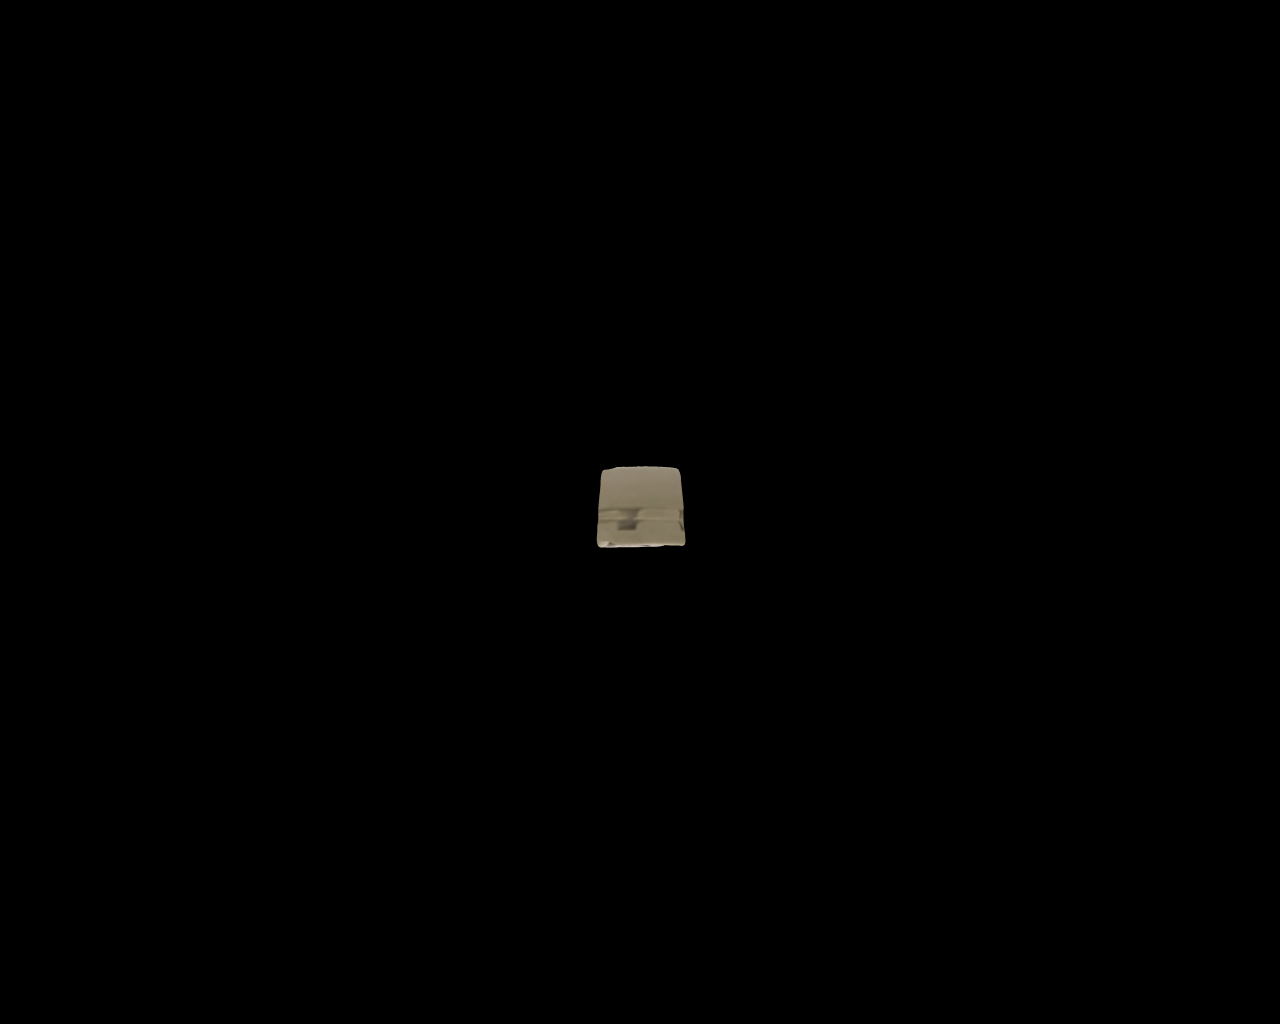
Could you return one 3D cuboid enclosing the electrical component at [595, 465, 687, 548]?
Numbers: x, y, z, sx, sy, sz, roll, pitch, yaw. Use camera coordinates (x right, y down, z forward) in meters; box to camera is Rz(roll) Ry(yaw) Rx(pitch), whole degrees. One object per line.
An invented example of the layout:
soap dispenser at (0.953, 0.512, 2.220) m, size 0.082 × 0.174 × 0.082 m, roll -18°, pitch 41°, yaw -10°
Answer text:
electrical component at (0.001, -0.003, 0.650) m, size 0.055 × 0.047 × 0.055 m, roll 0°, pitch -3°, yaw 0°
